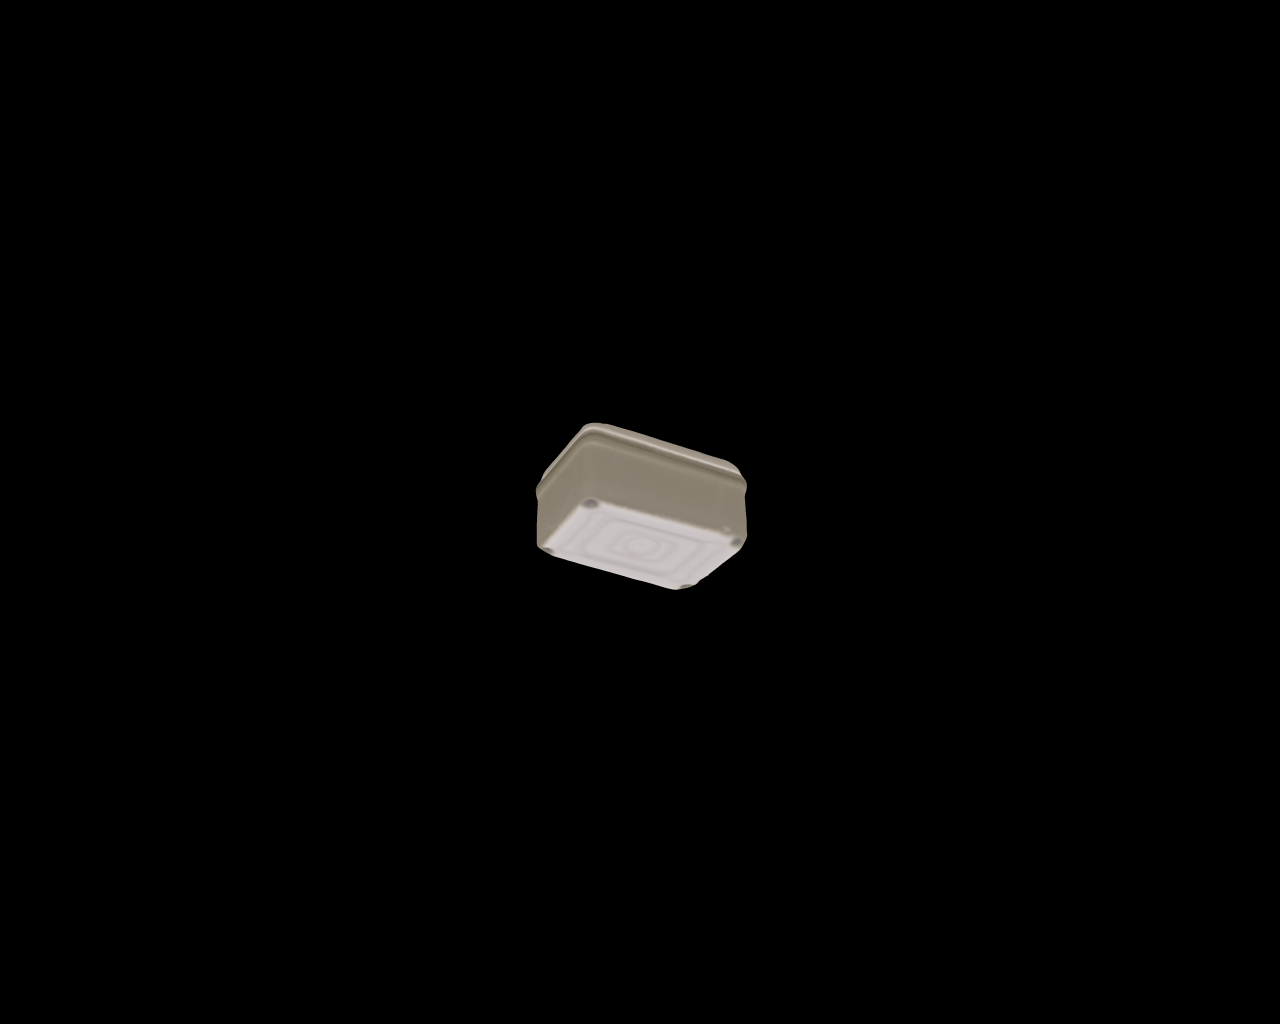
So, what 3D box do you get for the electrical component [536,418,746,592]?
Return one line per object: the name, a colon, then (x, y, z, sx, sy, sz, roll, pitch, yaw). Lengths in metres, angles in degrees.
electrical component: (0.001, -0.003, 0.650, 0.113, 0.057, 0.078, 17, -36, -24)
